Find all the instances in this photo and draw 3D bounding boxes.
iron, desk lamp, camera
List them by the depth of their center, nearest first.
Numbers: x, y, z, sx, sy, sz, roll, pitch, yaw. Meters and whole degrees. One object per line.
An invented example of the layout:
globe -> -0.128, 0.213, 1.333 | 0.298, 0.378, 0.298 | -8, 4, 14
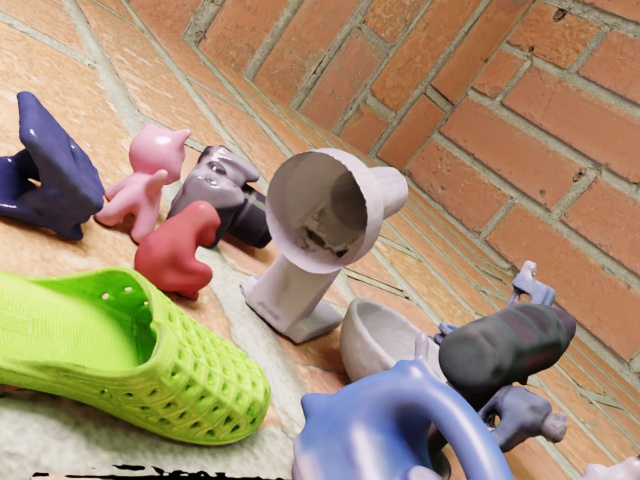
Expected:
iron -> 0.082, 0.186, 0.395 | 0.119, 0.141, 0.257 | 27, 18, -35
desk lamp -> 0.006, 0.002, 0.637 | 0.117, 0.213, 0.204 | 42, 15, 17
camera -> -0.111, -0.049, 0.743 | 0.137, 0.100, 0.143 | 33, 15, -16

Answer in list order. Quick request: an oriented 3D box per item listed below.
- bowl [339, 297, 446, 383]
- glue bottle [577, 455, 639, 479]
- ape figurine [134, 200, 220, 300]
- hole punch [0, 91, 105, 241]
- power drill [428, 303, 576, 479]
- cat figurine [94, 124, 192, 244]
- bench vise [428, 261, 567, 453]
bowl -> 0.081, 0.146, 0.650 | 0.168, 0.074, 0.167 | 35, 15, -10
glue bottle -> 0.273, 0.258, 0.560 | 0.037, 0.173, 0.078 | 23, 20, -43
ape figurine -> -0.130, 0.003, 0.557 | 0.076, 0.092, 0.077 | 27, 18, -35
hole punch -> -0.241, -0.069, 0.518 | 0.101, 0.091, 0.108 | 25, 19, -40
power drill -> 0.153, 0.144, 0.560 | 0.075, 0.208, 0.230 | 46, 17, 29
cat figurine -> -0.182, -0.075, 0.623 | 0.067, 0.117, 0.127 | 30, 16, -26
bench vise -> 0.249, 0.150, 0.742 | 0.207, 0.219, 0.122 | 43, 15, 20
